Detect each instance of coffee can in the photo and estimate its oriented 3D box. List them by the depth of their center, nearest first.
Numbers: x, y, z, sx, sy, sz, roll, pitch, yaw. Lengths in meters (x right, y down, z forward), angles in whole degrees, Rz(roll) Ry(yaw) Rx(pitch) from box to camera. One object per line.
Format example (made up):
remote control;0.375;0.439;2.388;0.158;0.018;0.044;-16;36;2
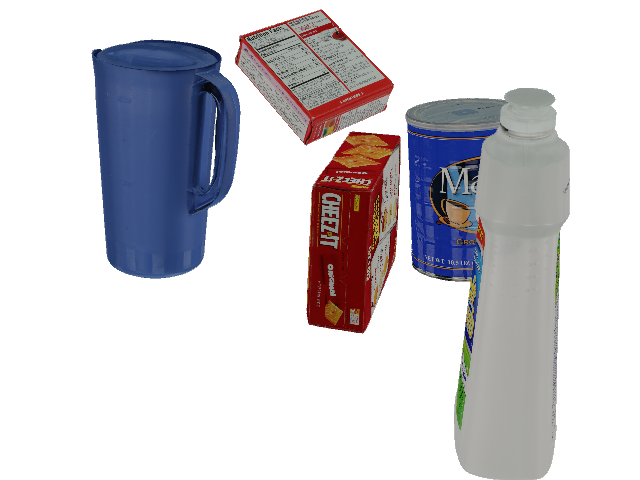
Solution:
coffee can;0.129;-0.047;0.945;0.103;0.140;0.103;-4;19;1

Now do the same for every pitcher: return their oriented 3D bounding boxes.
pitcher;-0.167;-0.084;1.138;0.145;0.243;0.149;-1;23;-12

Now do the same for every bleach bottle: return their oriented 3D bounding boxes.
bleach bottle;0.121;0.025;0.662;0.068;0.251;0.102;3;30;8

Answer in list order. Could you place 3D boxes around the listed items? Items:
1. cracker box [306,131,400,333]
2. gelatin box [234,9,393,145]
cracker box;0.040;-0.017;1.202;0.072;0.164;0.213;6;22;11
gelatin box;-0.005;-0.116;0.744;0.073;0.089;0.030;-26;-27;-29
